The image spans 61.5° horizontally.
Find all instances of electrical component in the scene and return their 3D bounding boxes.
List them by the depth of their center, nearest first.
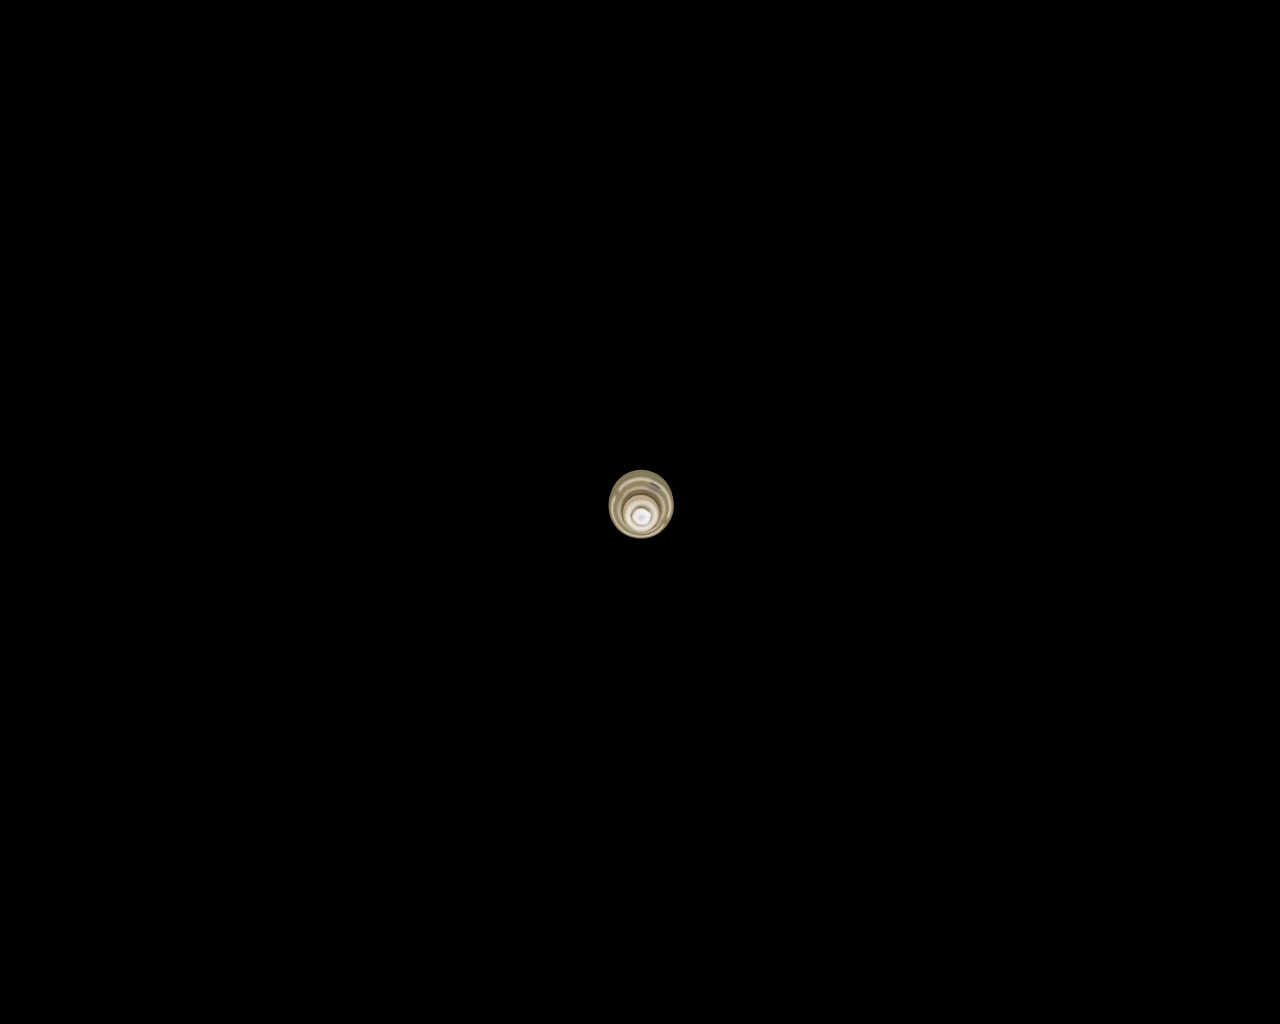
[{"bbox_3d":[0.001,-0.003,0.650,0.040,0.040,0.078,0,9,0],"label":"electrical component"}]
